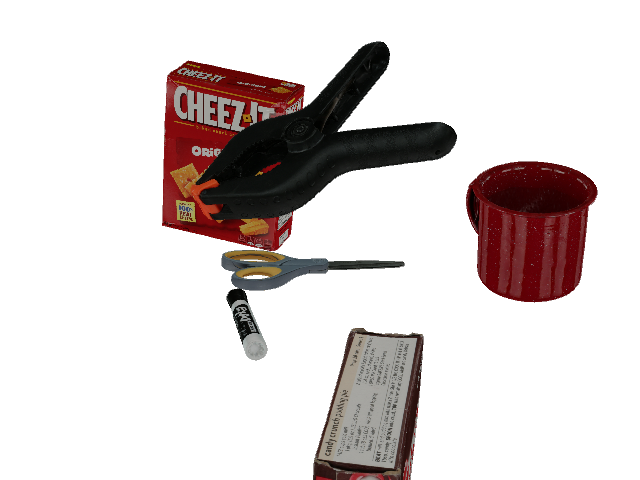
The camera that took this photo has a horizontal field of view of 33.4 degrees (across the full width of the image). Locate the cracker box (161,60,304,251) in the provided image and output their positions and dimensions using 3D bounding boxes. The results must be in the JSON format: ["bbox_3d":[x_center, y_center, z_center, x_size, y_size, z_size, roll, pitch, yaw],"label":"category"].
[{"bbox_3d":[-0.115,-0.105,1.365,0.164,0.214,0.072,14,29,14],"label":"cracker box"}]

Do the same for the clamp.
[{"bbox_3d":[0.001,-0.058,0.693,0.171,0.039,0.120,-36,40,-6],"label":"clamp"}]

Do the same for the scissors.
[{"bbox_3d":[-0.011,0.035,1.158,0.202,0.016,0.096,5,22,5],"label":"scissors"}]

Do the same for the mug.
[{"bbox_3d":[0.156,-0.010,0.837,0.093,0.081,0.117,-23,35,-31],"label":"mug"}]

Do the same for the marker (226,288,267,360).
[{"bbox_3d":[-0.066,0.071,0.935,0.020,0.020,0.121,0,19,-13],"label":"marker"}]

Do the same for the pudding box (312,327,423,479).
[{"bbox_3d":[0.020,0.103,0.464,0.039,0.090,0.113,6,25,5],"label":"pudding box"}]
